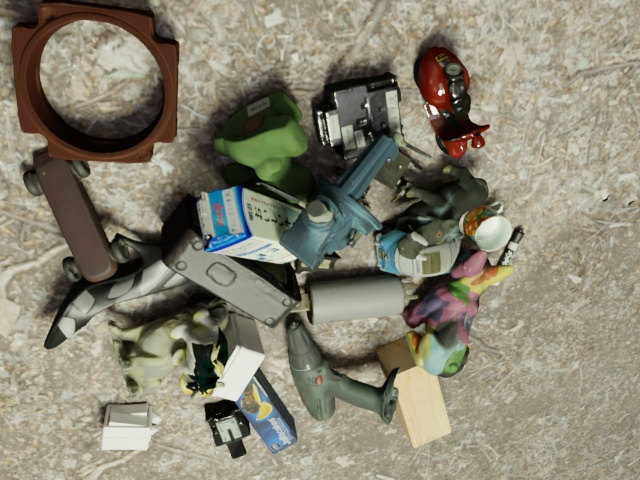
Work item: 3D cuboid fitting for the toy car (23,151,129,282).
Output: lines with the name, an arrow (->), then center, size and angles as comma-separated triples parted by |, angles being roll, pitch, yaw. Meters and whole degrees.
toy car -> -0.356, -0.035, 0.789 | 0.089, 0.053, 0.202 | -24, 93, -1

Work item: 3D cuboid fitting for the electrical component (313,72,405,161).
electrical component -> 0.059, -0.190, 0.836 | 0.134, 0.058, 0.114 | -13, 116, -8

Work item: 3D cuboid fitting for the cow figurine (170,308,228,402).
cow figurine -> -0.181, 0.198, 0.842 | 0.068, 0.098, 0.167 | -26, 140, -37

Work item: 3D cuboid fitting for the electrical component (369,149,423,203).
electrical component -> 0.116, -0.113, 0.893 | 0.102, 0.045, 0.078 | 32, 105, -25

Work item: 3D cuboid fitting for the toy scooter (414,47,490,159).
toy scooter -> 0.207, -0.201, 0.824 | 0.075, 0.135, 0.183 | -22, 117, -2

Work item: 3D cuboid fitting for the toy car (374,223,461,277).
toy car -> 0.181, 0.016, 0.941 | 0.162, 0.103, 0.109 | -11, 116, -11

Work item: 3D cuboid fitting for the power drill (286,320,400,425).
power drill -> 0.040, 0.256, 0.991 | 0.207, 0.086, 0.231 | 5, 124, 16

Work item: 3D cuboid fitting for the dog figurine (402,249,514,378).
dog figurine -> 0.255, 0.120, 0.972 | 0.108, 0.192, 0.219 | 26, 121, -21

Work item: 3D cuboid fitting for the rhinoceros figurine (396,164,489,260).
rhinoceros figurine -> 0.196, -0.041, 0.888 | 0.190, 0.112, 0.073 | -38, 153, -18

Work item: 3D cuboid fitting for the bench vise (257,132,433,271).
bench vise -> 0.042, -0.068, 0.784 | 0.240, 0.129, 0.223 | -52, 156, -1

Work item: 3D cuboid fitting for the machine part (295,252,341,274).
machine part -> -0.002, -0.003, 0.923 | 0.084, 0.039, 0.138 | 3, 116, -7

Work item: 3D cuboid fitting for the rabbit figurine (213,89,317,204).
rabbit figurine -> -0.072, -0.109, 0.813 | 0.159, 0.121, 0.170 | -29, 134, 5

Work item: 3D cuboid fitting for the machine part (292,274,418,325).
machine part -> 0.061, 0.106, 0.967 | 0.243, 0.079, 0.079 | -5, 116, -13

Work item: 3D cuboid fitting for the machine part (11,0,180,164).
machine part -> -0.294, -0.208, 0.722 | 0.201, 0.087, 0.200 | 1, 114, -16

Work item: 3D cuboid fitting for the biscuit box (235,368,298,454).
biscuit box -> -0.111, 0.321, 1.036 | 0.059, 0.063, 0.202 | -27, 118, 1

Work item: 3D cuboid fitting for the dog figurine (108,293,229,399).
dog figurine -> -0.248, 0.182, 0.924 | 0.190, 0.121, 0.172 | -16, 153, -25

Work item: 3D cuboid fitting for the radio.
radio -> -0.138, 0.038, 0.853 | 0.229, 0.131, 0.073 | 35, 104, -26

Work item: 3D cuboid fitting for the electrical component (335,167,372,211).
electrical component -> 0.055, -0.081, 0.907 | 0.094, 0.021, 0.063 | 27, 106, -23

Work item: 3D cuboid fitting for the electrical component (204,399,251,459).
electrical component -> -0.173, 0.366, 1.049 | 0.075, 0.048, 0.119 | -20, 119, -4

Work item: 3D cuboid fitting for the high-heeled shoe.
high-heeled shoe -> -0.317, 0.098, 0.862 | 0.145, 0.086, 0.248 | 35, 97, -25
